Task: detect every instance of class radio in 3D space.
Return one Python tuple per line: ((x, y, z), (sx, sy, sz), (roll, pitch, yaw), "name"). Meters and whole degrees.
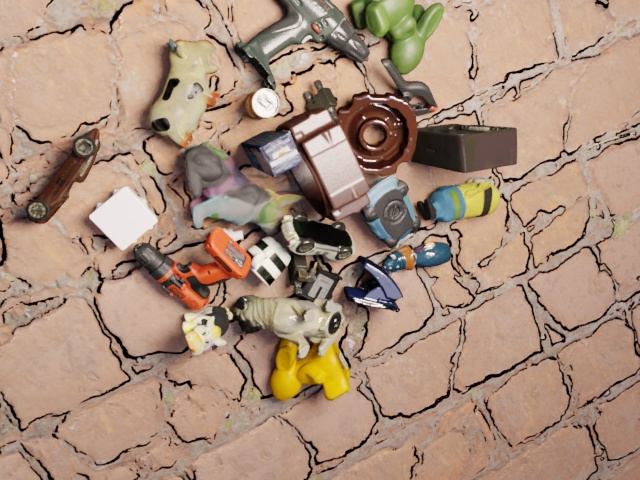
((0.277, -0.188, 1.069), (0.131, 0.230, 0.073), (-11, 108, -16), "radio")

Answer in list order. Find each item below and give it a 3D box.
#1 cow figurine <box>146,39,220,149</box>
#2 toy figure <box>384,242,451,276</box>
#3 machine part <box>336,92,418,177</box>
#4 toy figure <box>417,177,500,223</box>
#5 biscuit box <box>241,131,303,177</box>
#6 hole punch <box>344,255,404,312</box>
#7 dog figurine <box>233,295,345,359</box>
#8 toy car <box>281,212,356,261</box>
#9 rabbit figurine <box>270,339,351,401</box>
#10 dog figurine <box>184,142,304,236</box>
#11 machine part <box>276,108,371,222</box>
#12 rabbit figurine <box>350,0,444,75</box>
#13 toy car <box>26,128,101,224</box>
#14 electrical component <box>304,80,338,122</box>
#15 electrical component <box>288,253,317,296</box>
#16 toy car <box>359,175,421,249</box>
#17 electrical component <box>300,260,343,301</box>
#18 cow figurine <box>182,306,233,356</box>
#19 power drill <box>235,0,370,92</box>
((-0.252, -0.279, 0.990), (0.127, 0.086, 0.195), (31, 94, -24), "cow figurine")
((0.211, 0.040, 1.190), (0.154, 0.058, 0.064), (-8, 98, -8), "toy figure")
((0.110, -0.214, 1.083), (0.179, 0.056, 0.179), (0, 116, 0), "machine part")
((0.306, -0.081, 1.177), (0.180, 0.082, 0.089), (-19, 117, -15), "toy figure")
((-0.092, -0.162, 0.990), (0.063, 0.203, 0.059), (-30, 109, -9), "biscuit box")
((0.119, 0.092, 1.142), (0.116, 0.142, 0.092), (17, 93, -6), "hole punch")
((-0.064, 0.154, 1.113), (0.172, 0.191, 0.121), (14, 92, -54), "dog figurine")
((-0.002, -0.003, 1.078), (0.056, 0.073, 0.201), (-34, 150, 34), "toy car")
((-0.036, 0.281, 1.150), (0.173, 0.122, 0.162), (-28, 105, 12), "rabbit figurine")
((-0.146, -0.098, 1.045), (0.219, 0.108, 0.191), (-7, 100, -18), "dog figurine")
((0.001, -0.141, 1.018), (0.087, 0.202, 0.200), (-30, 108, -11), "machine part")
((0.159, -0.420, 1.067), (0.159, 0.121, 0.170), (-39, 127, -10), "rabbit figurine")
((-0.454, -0.114, 0.967), (0.053, 0.089, 0.202), (37, 89, -18), "toy car")
((0.002, -0.264, 1.056), (0.021, 0.063, 0.094), (-12, 71, -43), "electrical component")
((-0.036, 0.055, 1.111), (0.045, 0.102, 0.078), (1, 128, -14), "electrical component")
((0.135, -0.066, 1.122), (0.109, 0.103, 0.161), (-39, 123, -4), "toy car")
((-0.014, 0.111, 1.151), (0.075, 0.048, 0.119), (32, 91, -18), "electrical component")
((-0.215, 0.175, 1.049), (0.098, 0.167, 0.068), (-20, 101, -8), "cow figurine")
((-0.041, -0.375, 1.024), (0.207, 0.086, 0.232), (-42, 107, 1), "power drill")
